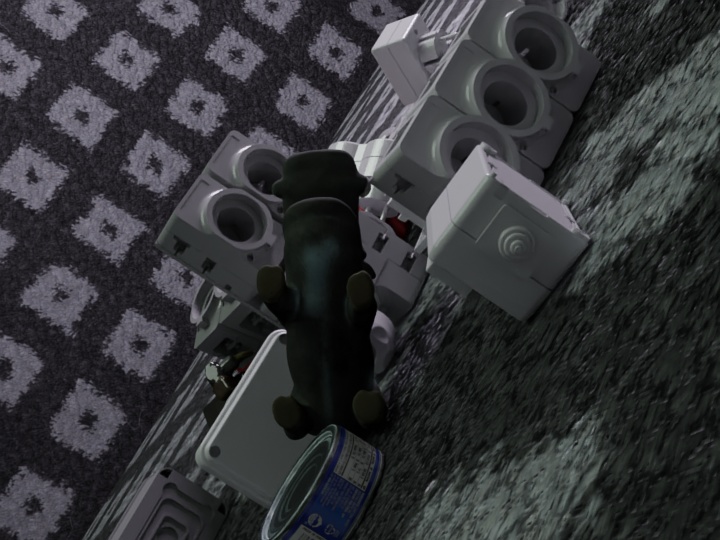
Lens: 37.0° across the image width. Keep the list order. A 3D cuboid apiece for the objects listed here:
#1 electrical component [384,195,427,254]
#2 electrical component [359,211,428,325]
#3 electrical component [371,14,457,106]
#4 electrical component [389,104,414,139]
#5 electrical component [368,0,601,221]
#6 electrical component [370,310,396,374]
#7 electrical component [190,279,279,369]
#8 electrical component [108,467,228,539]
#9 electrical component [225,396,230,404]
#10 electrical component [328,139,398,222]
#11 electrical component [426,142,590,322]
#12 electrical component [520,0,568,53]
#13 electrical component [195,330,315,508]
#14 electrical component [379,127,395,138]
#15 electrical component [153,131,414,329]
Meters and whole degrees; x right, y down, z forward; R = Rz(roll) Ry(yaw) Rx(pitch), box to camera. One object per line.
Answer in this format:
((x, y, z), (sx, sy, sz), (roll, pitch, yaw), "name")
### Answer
((0.069, -0.080, 0.822), (0.078, 0.063, 0.121), (-49, 11, 44), "electrical component")
((0.000, 0.000, 0.818), (0.050, 0.089, 0.055), (-47, 12, 51), "electrical component")
((0.063, -0.200, 0.998), (0.077, 0.065, 0.047), (-12, 36, 36), "electrical component")
((0.071, -0.153, 1.157), (0.080, 0.051, 0.080), (-55, 8, 11), "electrical component")
((0.085, -0.100, 0.703), (0.150, 0.089, 0.062), (-60, 9, -26), "electrical component")
((0.005, 0.047, 0.771), (0.043, 0.043, 0.062), (-53, 7, 21), "electrical component")
((-0.094, 0.012, 0.992), (0.150, 0.062, 0.089), (-42, 33, 42), "electrical component")
((-0.181, 0.246, 0.969), (0.057, 0.078, 0.113), (-41, 17, 54), "electrical component")
((-0.077, 0.118, 0.911), (0.096, 0.062, 0.061), (-54, 8, 19), "electrical component")
((0.020, -0.070, 0.933), (0.138, 0.052, 0.073), (2, 65, 38), "electrical component")
((0.071, -0.016, 0.552), (0.061, 0.062, 0.096), (-54, 8, 16), "electrical component")
((0.152, -0.229, 0.961), (0.055, 0.055, 0.047), (-60, 12, -23), "electrical component")
((-0.060, 0.109, 0.781), (0.113, 0.078, 0.057), (-59, 5, -20), "electrical component")
((0.020, -0.109, 1.283), (0.138, 0.052, 0.073), (-54, 8, 14), "electrical component")
((-0.055, -0.018, 0.873), (0.060, 0.186, 0.105), (-47, 12, 51), "electrical component")
